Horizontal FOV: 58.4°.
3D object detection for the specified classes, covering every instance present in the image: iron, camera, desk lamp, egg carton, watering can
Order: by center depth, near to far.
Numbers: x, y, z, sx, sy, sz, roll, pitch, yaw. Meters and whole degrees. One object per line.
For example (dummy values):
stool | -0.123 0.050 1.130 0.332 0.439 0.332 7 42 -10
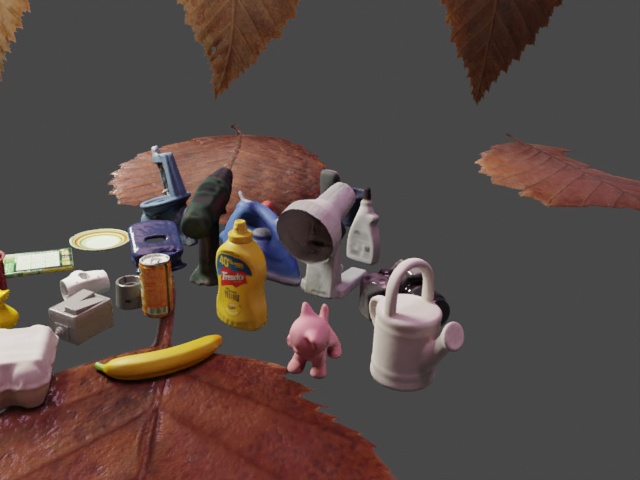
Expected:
egg carton | -0.432 0.178 0.812 0.107 0.069 0.150 -5 22 -18
watering can | 0.138 0.121 0.855 0.172 0.194 0.101 15 25 29
camera | 0.160 0.101 1.038 0.143 0.101 0.136 -7 23 -23
desk lamp | 0.010 0.004 1.113 0.117 0.214 0.204 13 24 25
iron | -0.116 -0.010 1.232 0.119 0.141 0.257 -14 27 -36

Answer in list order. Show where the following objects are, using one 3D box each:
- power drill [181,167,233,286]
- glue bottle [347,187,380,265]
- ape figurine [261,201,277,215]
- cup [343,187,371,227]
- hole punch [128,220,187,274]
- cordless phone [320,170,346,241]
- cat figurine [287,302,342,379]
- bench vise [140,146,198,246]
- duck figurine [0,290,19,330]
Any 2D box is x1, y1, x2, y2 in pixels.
power drill | -0.220 -0.024 1.163 0.075 0.208 0.229 4 21 4
glue bottle | 0.101 -0.034 1.277 0.077 0.173 0.037 17 26 33
ape figurine | -0.133 -0.052 1.407 0.076 0.092 0.077 -13 26 -35
cup | 0.085 -0.078 1.496 0.091 0.095 0.118 6 22 8
hole punch | -0.345 0.014 1.213 0.109 0.091 0.100 -8 24 -25
cordless phone | -0.009 -0.086 1.381 0.147 0.185 0.094 12 23 22
cat figurine | -0.009 0.145 0.880 0.067 0.118 0.128 9 22 17
bench vise | -0.329 -0.107 1.348 0.207 0.220 0.121 6 22 7
duck figurine | -0.565 0.105 0.959 0.104 0.086 0.077 2 21 -2
